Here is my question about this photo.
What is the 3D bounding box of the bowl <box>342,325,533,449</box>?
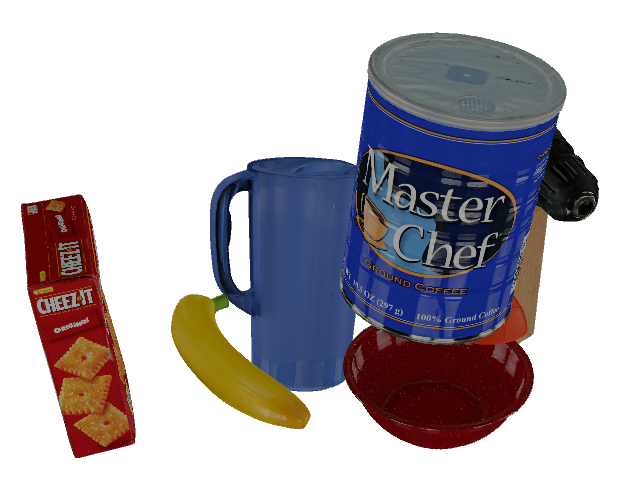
[{"bbox_3d":[0.099,0.128,0.919,0.162,0.055,0.162,0,32,0],"label":"bowl"}]

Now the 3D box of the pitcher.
[{"bbox_3d":[-0.027,0.034,1.147,0.149,0.243,0.144,8,14,22],"label":"pitcher"}]

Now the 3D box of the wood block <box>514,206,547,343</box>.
[{"bbox_3d":[0.184,0.009,1.160,0.090,0.206,0.090,18,25,36],"label":"wood block"}]

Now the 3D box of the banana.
[{"bbox_3d":[-0.075,0.088,0.840,0.069,0.037,0.198,-8,30,-22],"label":"banana"}]

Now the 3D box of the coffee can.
[{"bbox_3d":[0.069,-0.029,0.587,0.102,0.140,0.103,5,34,-3],"label":"coffee can"}]

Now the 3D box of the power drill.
[{"bbox_3d":[0.139,-0.015,0.811,0.057,0.188,0.184,-5,35,-18],"label":"power drill"}]

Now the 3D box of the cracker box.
[{"bbox_3d":[-0.246,0.085,1.085,0.072,0.214,0.164,-12,33,-11],"label":"cracker box"}]
